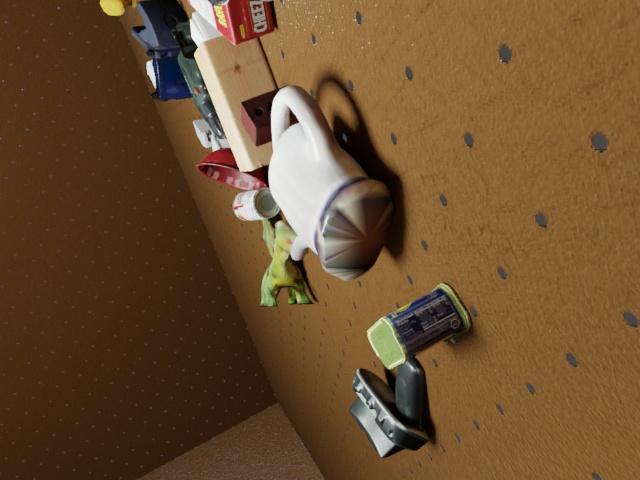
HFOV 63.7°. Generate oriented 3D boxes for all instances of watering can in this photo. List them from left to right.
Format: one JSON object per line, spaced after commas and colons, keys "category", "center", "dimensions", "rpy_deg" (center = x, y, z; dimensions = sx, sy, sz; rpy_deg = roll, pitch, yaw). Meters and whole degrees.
{"category": "watering can", "center": [0.002, -0.035, 0.690], "dimensions": [0.228, 0.105, 0.339], "rpy_deg": [52, 158, 38]}

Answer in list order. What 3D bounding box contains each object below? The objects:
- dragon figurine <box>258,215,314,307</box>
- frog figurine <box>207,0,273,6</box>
{"category": "dragon figurine", "center": [-0.101, 0.038, 1.205], "dimensions": [0.408, 0.122, 0.244], "rpy_deg": [162, 102, -72]}
{"category": "frog figurine", "center": [-0.067, -0.339, 0.544], "dimensions": [0.134, 0.122, 0.163], "rpy_deg": [74, -160, -54]}
